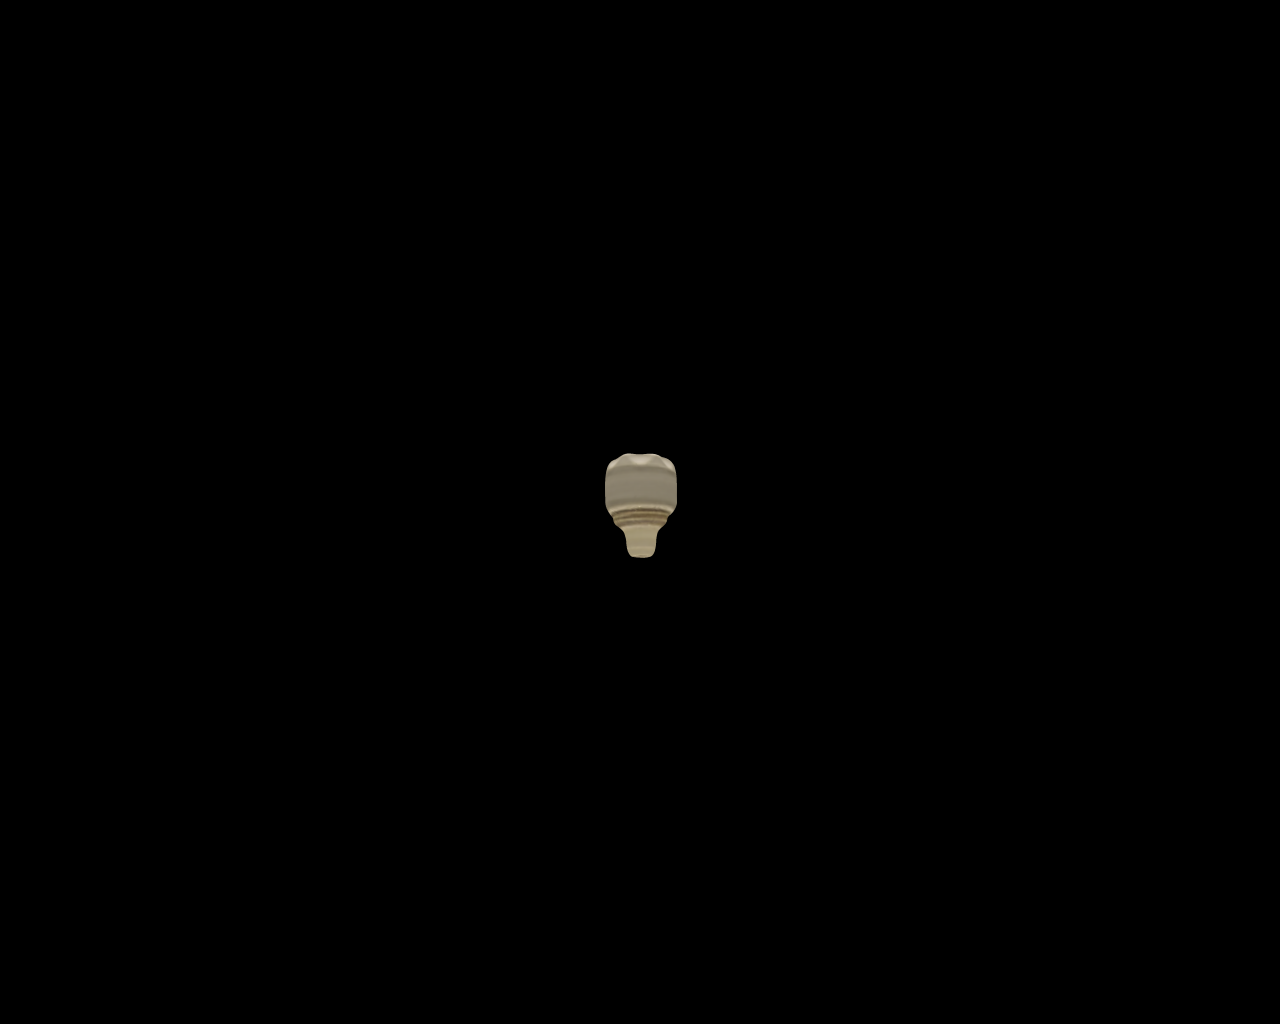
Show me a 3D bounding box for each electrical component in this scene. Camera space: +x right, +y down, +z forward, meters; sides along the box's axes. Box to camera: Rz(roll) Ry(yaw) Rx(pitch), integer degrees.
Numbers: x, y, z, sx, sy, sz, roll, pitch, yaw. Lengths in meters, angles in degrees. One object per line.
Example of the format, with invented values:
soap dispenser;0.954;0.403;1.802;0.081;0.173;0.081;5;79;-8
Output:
electrical component;0.001;-0.003;0.650;0.043;0.062;0.043;0;-11;0
